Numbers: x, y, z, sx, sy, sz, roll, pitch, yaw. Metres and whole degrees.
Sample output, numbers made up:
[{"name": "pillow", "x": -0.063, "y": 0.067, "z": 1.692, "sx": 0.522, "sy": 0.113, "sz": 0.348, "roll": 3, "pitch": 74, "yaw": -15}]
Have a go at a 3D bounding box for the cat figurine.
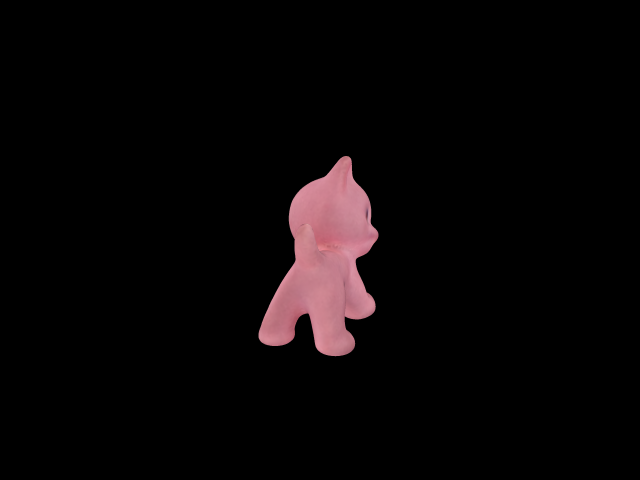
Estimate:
[{"name": "cat figurine", "x": 0.004, "y": 0.001, "z": 0.400, "sx": 0.067, "sy": 0.118, "sz": 0.128, "roll": 4, "pitch": 15, "yaw": 14}]
